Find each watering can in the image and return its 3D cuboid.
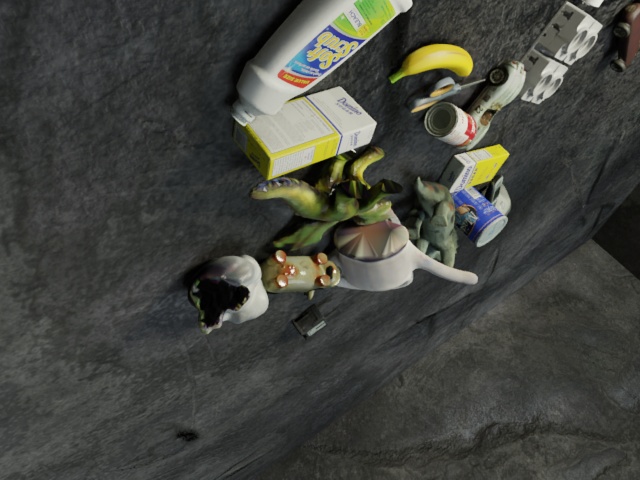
[{"bbox_3d":[0.162,0.042,1.107,0.347,0.106,0.219,-3,-35,11],"label":"watering can"}]

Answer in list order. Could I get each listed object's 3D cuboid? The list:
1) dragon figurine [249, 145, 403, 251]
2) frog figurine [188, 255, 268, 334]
[{"bbox_3d":[0.003,-0.045,0.900,0.413,0.124,0.238,-11,-30,-41],"label":"dragon figurine"},{"bbox_3d":[-0.150,0.087,0.905,0.123,0.136,0.160,32,12,12],"label":"frog figurine"}]
